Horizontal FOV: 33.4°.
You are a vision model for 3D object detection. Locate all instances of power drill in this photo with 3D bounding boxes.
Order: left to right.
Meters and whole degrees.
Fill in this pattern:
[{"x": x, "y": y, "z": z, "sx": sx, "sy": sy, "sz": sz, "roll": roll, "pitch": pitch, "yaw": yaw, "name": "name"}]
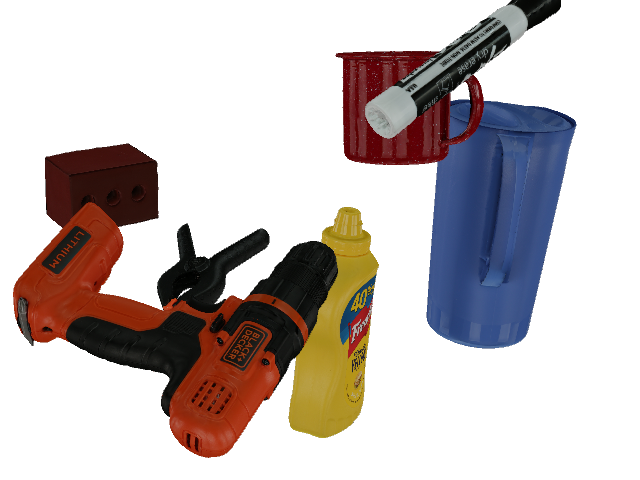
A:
[{"x": -0.099, "y": 0.041, "z": 0.737, "sx": 0.188, "sy": 0.057, "sz": 0.184, "roll": 22, "pitch": 49, "yaw": 16, "name": "power drill"}]

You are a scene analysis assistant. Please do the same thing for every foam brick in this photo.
[{"x": -0.179, "y": -0.043, "z": 0.871, "sx": 0.078, "sy": 0.053, "sz": 0.051, "roll": -14, "pitch": 30, "yaw": -32, "name": "foam brick"}]

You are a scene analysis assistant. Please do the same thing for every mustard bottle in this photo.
[{"x": 0.014, "y": 0.064, "z": 0.908, "sx": 0.058, "sy": 0.192, "sz": 0.096, "roll": 14, "pitch": 21, "yaw": 21, "name": "mustard bottle"}]

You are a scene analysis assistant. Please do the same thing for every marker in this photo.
[{"x": 0.069, "y": -0.087, "z": 0.493, "sx": 0.121, "sy": 0.020, "sz": 0.020, "roll": -38, "pitch": 17, "yaw": -23, "name": "marker"}]

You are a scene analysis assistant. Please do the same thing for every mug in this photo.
[{"x": 0.069, "y": -0.102, "z": 0.811, "sx": 0.117, "sy": 0.081, "sz": 0.093, "roll": 6, "pitch": 13, "yaw": 28, "name": "mug"}]

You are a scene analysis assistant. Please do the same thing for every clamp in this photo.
[{"x": -0.130, "y": 0.034, "z": 1.248, "sx": 0.120, "sy": 0.039, "sz": 0.171, "roll": -6, "pitch": 38, "yaw": 18, "name": "clamp"}]

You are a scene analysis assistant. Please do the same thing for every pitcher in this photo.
[{"x": 0.174, "y": -0.014, "z": 1.081, "sx": 0.148, "sy": 0.243, "sz": 0.145, "roll": -13, "pitch": 27, "yaw": -41, "name": "pitcher"}]
